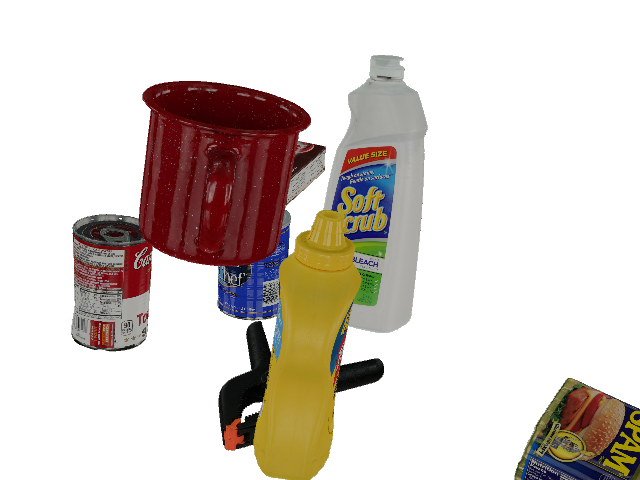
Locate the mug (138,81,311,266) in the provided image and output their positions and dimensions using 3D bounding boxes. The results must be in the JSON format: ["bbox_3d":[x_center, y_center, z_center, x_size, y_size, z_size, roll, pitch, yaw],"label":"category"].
[{"bbox_3d":[-0.056,-0.033,0.588,0.093,0.081,0.117,7,22,-10],"label":"mug"}]

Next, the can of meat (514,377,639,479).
[{"bbox_3d":[0.203,0.157,0.793,0.084,0.057,0.101,24,41,24],"label":"can of meat"}]

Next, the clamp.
[{"bbox_3d":[-0.033,0.154,1.106,0.165,0.036,0.209,11,26,15],"label":"clamp"}]

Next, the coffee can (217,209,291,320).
[{"bbox_3d":[-0.096,0.028,1.521,0.103,0.140,0.103,2,23,-1],"label":"coffee can"}]

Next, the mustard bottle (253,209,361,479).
[{"bbox_3d":[-0.008,0.068,0.759,0.058,0.192,0.096,10,24,3],"label":"mustard bottle"}]

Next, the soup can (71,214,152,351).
[{"bbox_3d":[-0.181,0.037,0.922,0.068,0.102,0.068,6,20,-2],"label":"soup can"}]

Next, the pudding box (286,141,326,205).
[{"bbox_3d":[-0.056,-0.087,1.284,0.090,0.039,0.113,13,32,21],"label":"pudding box"}]

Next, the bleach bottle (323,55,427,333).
[{"bbox_3d":[0.045,-0.046,0.991,0.103,0.251,0.067,14,20,29],"label":"bleach bottle"}]
